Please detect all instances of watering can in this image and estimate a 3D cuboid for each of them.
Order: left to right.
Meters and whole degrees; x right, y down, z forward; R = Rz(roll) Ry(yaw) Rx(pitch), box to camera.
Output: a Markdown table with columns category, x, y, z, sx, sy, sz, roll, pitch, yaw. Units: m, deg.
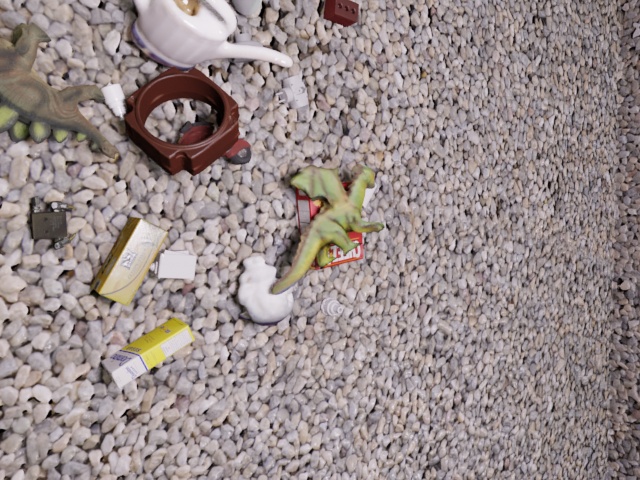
| category | x | y | z | sx | sy | sz | roll | pitch | yaw |
| --- | --- | --- | --- | --- | --- | --- | --- | --- | --- |
| watering can | -0.244 | -0.421 | 1.070 | 0.344 | 0.222 | 0.106 | 29 | 60 | -32 |

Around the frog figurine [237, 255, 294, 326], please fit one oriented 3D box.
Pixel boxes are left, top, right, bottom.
| category | x | y | z | sx | sy | sz | roll | pitch | yaw |
| --- | --- | --- | --- | --- | --- | --- | --- | --- | --- |
| frog figurine | -0.130 | 0.118 | 1.237 | 0.137 | 0.124 | 0.157 | -3 | 107 | -16 |

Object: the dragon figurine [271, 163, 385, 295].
| category | x | y | z | sx | sy | sz | roll | pitch | yaw |
| --- | --- | --- | --- | --- | --- | --- | --- | --- | --- |
| dragon figurine | 0.004 | -0.064 | 1.265 | 0.415 | 0.121 | 0.242 | -30 | 92 | -28 |
